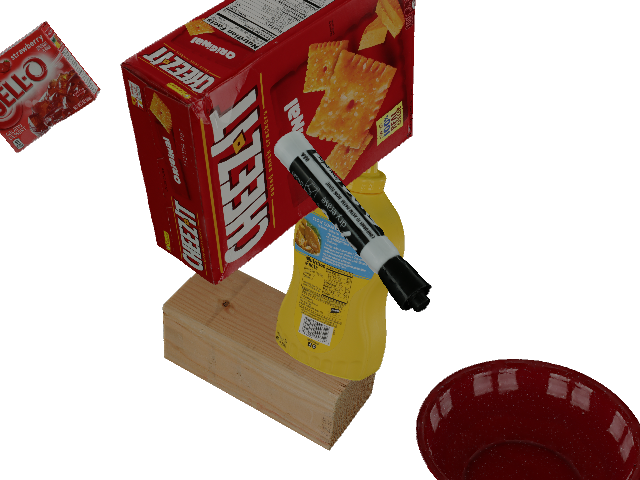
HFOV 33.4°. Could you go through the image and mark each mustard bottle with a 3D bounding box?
[{"bbox_3d":[0.021,0.014,0.889,0.096,0.192,0.058,23,23,31],"label":"mustard bottle"}]

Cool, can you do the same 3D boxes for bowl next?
[{"bbox_3d":[0.149,0.158,0.772,0.162,0.055,0.162,-1,35,0],"label":"bowl"}]

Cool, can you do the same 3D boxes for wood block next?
[{"bbox_3d":[-0.052,0.113,1.098,0.206,0.090,0.090,26,48,19],"label":"wood block"}]

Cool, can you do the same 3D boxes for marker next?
[{"bbox_3d":[0.017,-0.010,0.554,0.020,0.121,0.020,-31,-25,-17],"label":"marker"}]

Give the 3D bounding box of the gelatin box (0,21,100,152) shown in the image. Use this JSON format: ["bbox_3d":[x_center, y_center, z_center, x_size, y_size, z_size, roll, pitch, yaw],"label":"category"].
[{"bbox_3d":[-0.242,-0.127,0.892,0.089,0.073,0.030,-31,22,13],"label":"gelatin box"}]

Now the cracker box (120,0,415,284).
[{"bbox_3d":[-0.024,-0.094,0.739,0.072,0.164,0.213,32,56,29],"label":"cracker box"}]
